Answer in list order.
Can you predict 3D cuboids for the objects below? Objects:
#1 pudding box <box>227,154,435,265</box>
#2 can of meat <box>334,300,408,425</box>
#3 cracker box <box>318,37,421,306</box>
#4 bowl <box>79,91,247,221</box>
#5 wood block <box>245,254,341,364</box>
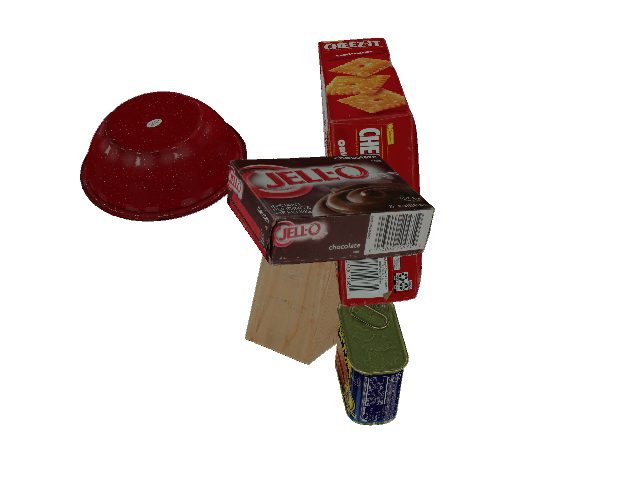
[{"bbox_3d":[0.004,-0.023,0.701,0.113,0.039,0.090,-2,29,-23],"label":"pudding box"},{"bbox_3d":[0.047,0.118,1.046,0.057,0.084,0.102,-4,42,-8],"label":"can of meat"},{"bbox_3d":[0.040,-0.067,0.919,0.072,0.164,0.213,-4,26,0],"label":"cracker box"},{"bbox_3d":[-0.152,-0.092,1.006,0.162,0.162,0.055,-3,-45,3],"label":"bowl"},{"bbox_3d":[-0.013,0.025,1.251,0.090,0.206,0.090,20,21,19],"label":"wood block"}]
